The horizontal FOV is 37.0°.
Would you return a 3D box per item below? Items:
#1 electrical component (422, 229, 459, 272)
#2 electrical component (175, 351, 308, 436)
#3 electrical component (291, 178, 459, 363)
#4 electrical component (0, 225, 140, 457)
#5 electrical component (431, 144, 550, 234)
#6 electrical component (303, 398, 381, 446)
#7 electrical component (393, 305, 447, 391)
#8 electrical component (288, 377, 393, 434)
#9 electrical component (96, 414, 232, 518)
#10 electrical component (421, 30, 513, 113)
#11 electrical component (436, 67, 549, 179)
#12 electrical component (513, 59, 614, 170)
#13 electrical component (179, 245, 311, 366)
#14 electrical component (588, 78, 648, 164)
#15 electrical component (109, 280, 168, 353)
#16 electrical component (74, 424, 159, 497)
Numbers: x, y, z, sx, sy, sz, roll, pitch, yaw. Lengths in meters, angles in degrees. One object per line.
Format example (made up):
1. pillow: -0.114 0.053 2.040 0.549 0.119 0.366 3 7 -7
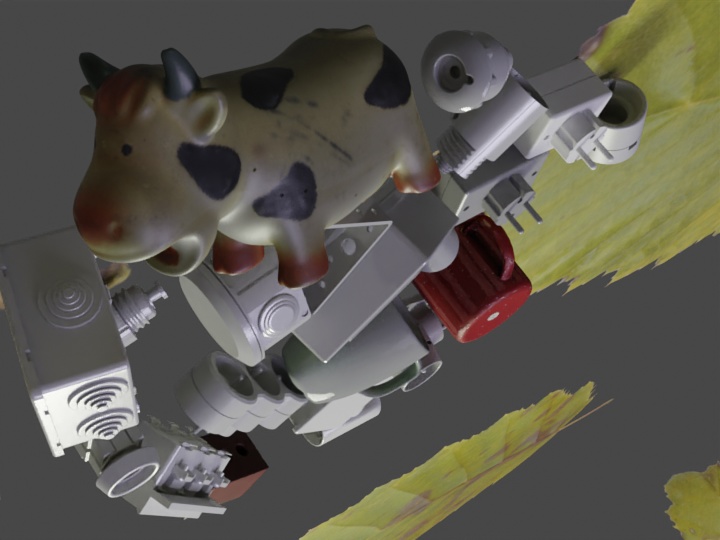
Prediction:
1. electrical component: 0.048 -0.028 0.829 0.044 0.044 0.065 -39 156 5
2. electrical component: -0.103 0.108 0.860 0.074 0.052 0.138 -42 160 15
3. electrical component: 0.005 -0.005 0.734 0.108 0.056 0.108 -46 -179 24
4. electrical component: -0.148 0.035 0.548 0.048 0.099 0.099 -17 156 -16
5. electrical component: 0.105 -0.059 0.800 0.083 0.075 0.047 -27 159 -26
6. electrical component: -0.015 0.135 1.088 0.077 0.043 0.079 -23 157 -35
7. electrical component: 0.048 0.057 0.968 0.079 0.077 0.043 -30 159 -21
8. electrical component: -0.023 0.104 0.996 0.100 0.048 0.100 -43 160 17
9. electrical component: -0.154 0.162 0.876 0.063 0.079 0.121 -58 162 -6
10. electrical component: 0.070 -0.122 0.645 0.062 0.048 0.048 -25 159 -50
11. electrical component: 0.083 -0.096 0.727 0.081 0.043 0.043 -44 160 20
12. electrical component: 0.152 -0.104 0.777 0.066 0.076 0.047 -25 157 -31
13. electrical component: -0.072 0.015 0.660 0.051 0.080 0.080 -36 161 -19
14. electrical component: 0.200 -0.120 0.860 0.055 0.055 0.047 -32 157 -13
15. electrical component: -0.148 0.032 0.627 0.078 0.040 0.040 -34 161 -9
16. electrical component: -0.177 0.129 0.777 0.048 0.055 0.066 -25 157 -31
